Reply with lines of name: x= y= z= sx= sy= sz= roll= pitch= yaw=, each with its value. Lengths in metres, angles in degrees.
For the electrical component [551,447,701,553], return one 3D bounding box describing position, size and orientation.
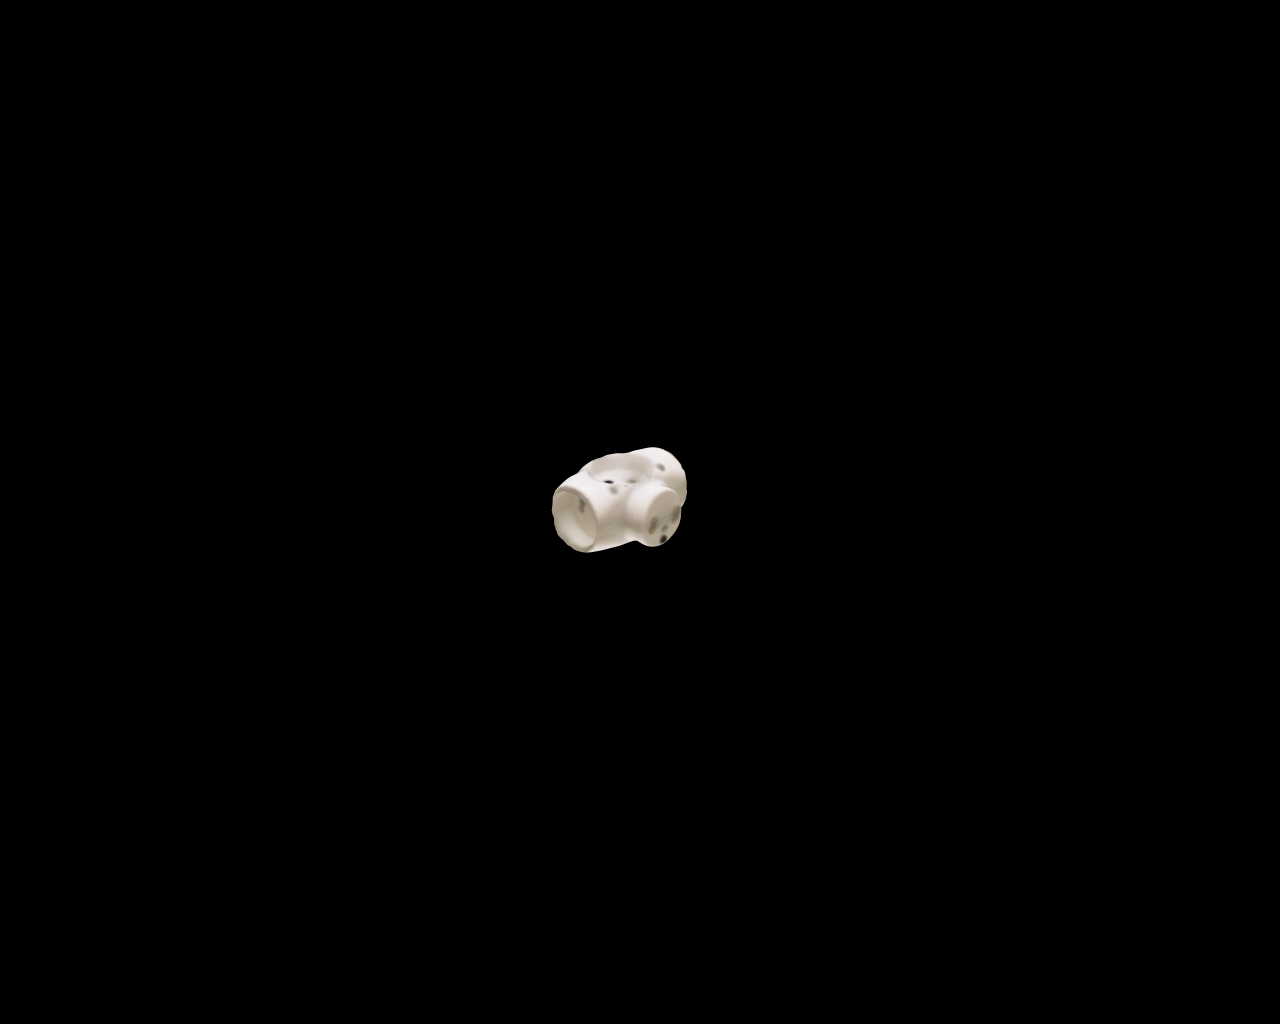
electrical component: x=0.001 y=-0.003 z=0.650 sx=0.077 sy=0.044 sz=0.079 roll=-25 pitch=37 yaw=-38
